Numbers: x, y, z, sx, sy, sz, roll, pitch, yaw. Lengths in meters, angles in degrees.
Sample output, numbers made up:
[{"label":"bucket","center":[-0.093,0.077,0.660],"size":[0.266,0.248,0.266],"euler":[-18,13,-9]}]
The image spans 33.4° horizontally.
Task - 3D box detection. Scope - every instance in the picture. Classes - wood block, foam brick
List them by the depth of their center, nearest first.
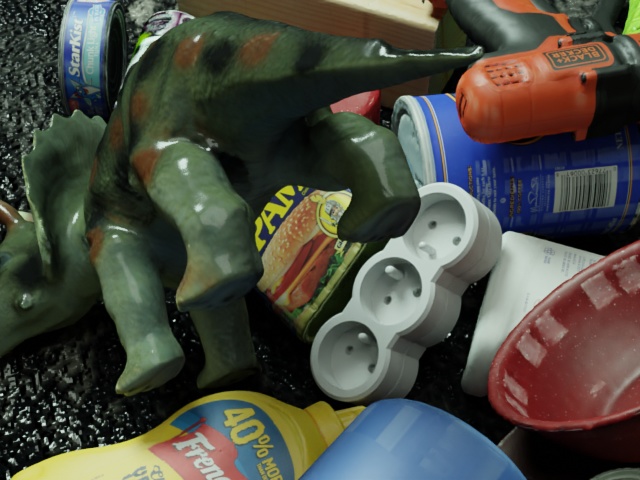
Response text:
[{"label":"foam brick","center":[0.118,0.130,0.569],"size":[0.053,0.051,0.078],"euler":[37,58,27]},{"label":"wood block","center":[0.002,-0.178,0.808],"size":[0.206,0.091,0.090],"euler":[20,53,15]}]

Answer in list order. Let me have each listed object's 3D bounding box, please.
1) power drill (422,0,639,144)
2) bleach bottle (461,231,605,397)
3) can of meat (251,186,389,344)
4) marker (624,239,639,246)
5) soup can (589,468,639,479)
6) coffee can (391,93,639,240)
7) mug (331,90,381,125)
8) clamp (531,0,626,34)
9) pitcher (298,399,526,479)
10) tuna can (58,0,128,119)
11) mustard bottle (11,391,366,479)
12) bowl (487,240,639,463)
[{"label":"power drill","center":[0.153,-0.138,0.665],"size":[0.184,0.057,0.188],"euler":[-10,44,-10]},{"label":"bleach bottle","center":[0.215,0.072,0.615],"size":[0.251,0.068,0.102],"euler":[15,52,9]},{"label":"can of meat","center":[-0.004,0.001,0.652],"size":[0.084,0.102,0.057],"euler":[42,16,26]},{"label":"marker","center":[0.251,0.029,0.679],"size":[0.121,0.020,0.020],"euler":[24,53,19]},{"label":"soup can","center":[0.142,0.162,0.509],"size":[0.068,0.102,0.068],"euler":[0,50,0]},{"label":"coffee can","center":[0.124,-0.048,0.689],"size":[0.140,0.103,0.103],"euler":[-6,50,-6]},{"label":"mug","center":[0.005,-0.083,0.731],"size":[0.093,0.081,0.117],"euler":[21,52,17]},{"label":"clamp","center":[0.188,-0.158,0.825],"size":[0.120,0.039,0.171],"euler":[3,49,2]},{"label":"pitcher","center":[0.004,0.192,0.461],"size":[0.242,0.149,0.145],"euler":[-46,21,-31]},{"label":"tuna can","center":[-0.162,-0.130,0.768],"size":[0.033,0.086,0.086],"euler":[3,49,-1]},{"label":"mustard bottle","center":[-0.057,0.132,0.562],"size":[0.191,0.058,0.096],"euler":[-20,55,-18]},{"label":"bowl","center":[0.165,0.058,0.521],"size":[0.162,0.055,0.162],"euler":[-32,15,9]}]
